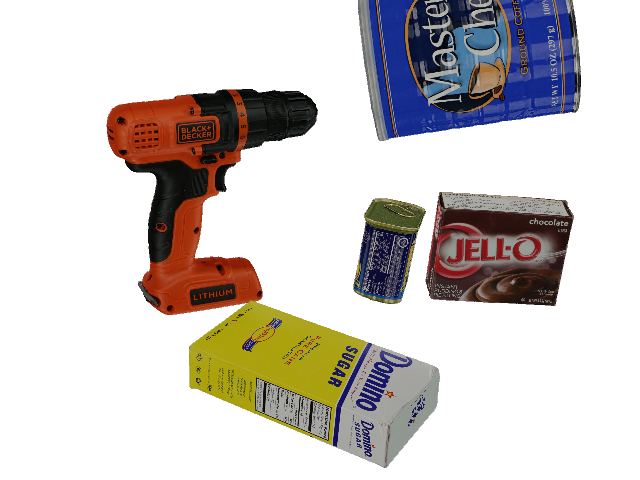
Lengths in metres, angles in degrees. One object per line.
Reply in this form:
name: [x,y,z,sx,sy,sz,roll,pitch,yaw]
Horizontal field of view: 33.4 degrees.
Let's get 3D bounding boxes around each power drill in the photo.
power drill: [-0.089,-0.037,0.921,0.184,0.188,0.057,-8,21,-22]

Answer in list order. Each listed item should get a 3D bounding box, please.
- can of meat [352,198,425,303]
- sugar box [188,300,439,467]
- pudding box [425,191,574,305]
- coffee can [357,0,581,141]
can of meat: [0.070,0.010,1.107,0.057,0.084,0.102,12,17,7]
sugar box: [-0.005,0.106,0.827,0.176,0.048,0.093,15,29,25]
pudding box: [0.152,0.007,0.915,0.113,0.090,0.039,2,31,-3]
coffee can: [0.103,-0.130,0.750,0.140,0.103,0.102,-8,-1,7]
